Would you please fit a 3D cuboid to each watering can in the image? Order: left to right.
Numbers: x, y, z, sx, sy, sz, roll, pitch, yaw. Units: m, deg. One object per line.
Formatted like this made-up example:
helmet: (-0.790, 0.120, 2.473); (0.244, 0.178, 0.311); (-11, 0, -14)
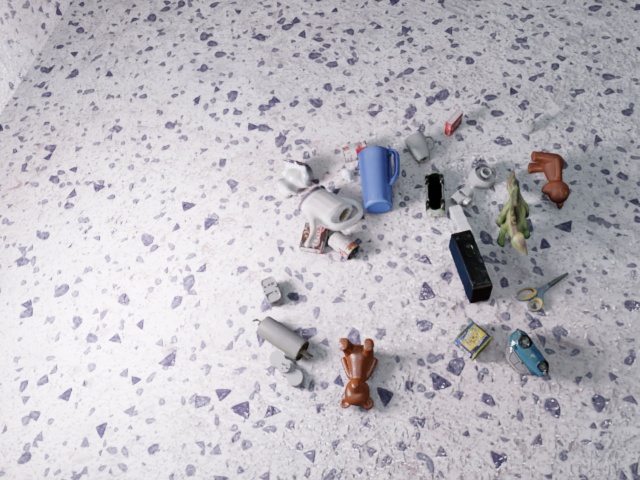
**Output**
watering can: (0.006, -0.095, 1.892); (0.227, 0.101, 0.352); (33, 43, 28)

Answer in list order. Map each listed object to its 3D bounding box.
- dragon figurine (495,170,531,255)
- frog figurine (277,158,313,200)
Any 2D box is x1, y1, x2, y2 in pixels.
dragon figurine: (0.682, -0.125, 1.791); (0.122, 0.238, 0.419); (0, 63, 13)
frog figurine: (-0.103, -0.235, 2.045); (0.137, 0.123, 0.158); (16, 100, 7)
